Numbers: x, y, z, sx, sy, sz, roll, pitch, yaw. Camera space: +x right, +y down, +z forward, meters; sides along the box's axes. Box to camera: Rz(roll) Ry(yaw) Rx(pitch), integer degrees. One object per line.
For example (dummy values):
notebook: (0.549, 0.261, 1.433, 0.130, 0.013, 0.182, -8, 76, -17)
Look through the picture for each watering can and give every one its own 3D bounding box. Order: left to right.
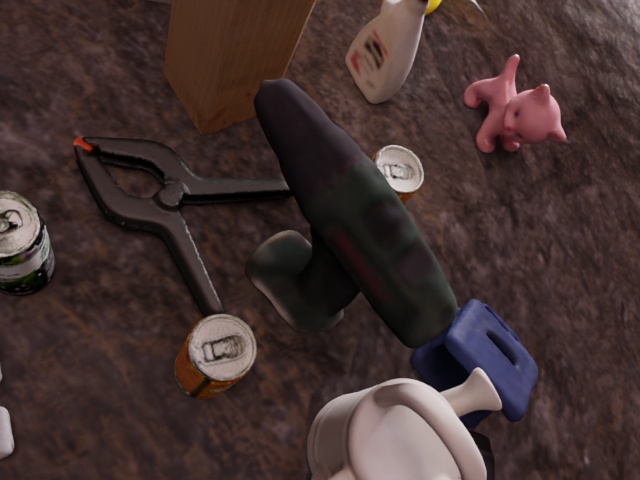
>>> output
watering can: (0.069, 0.158, 0.461, 0.101, 0.193, 0.173, 42, 61, 0)

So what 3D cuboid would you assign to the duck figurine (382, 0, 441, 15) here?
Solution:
duck figurine: (0.137, -0.351, 0.752, 0.105, 0.086, 0.077, -31, 82, -28)

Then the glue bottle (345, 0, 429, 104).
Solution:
glue bottle: (0.084, -0.228, 0.634, 0.037, 0.173, 0.078, -27, 80, -27)

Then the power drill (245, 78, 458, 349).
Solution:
power drill: (0.005, 0.002, 0.492, 0.229, 0.208, 0.076, 48, 62, 3)

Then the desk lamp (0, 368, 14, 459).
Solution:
desk lamp: (-0.312, 0.103, 0.331, 0.204, 0.213, 0.118, -13, 74, -24)

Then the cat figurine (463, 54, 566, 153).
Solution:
cat figurine: (0.243, -0.163, 0.697, 0.067, 0.117, 0.128, -5, 71, -22)

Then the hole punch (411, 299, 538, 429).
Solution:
hole punch: (0.163, 0.117, 0.571, 0.101, 0.091, 0.108, -40, 86, -28)

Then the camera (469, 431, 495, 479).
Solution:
camera: (0.137, 0.243, 0.505, 0.143, 0.100, 0.137, 16, 65, -13)
